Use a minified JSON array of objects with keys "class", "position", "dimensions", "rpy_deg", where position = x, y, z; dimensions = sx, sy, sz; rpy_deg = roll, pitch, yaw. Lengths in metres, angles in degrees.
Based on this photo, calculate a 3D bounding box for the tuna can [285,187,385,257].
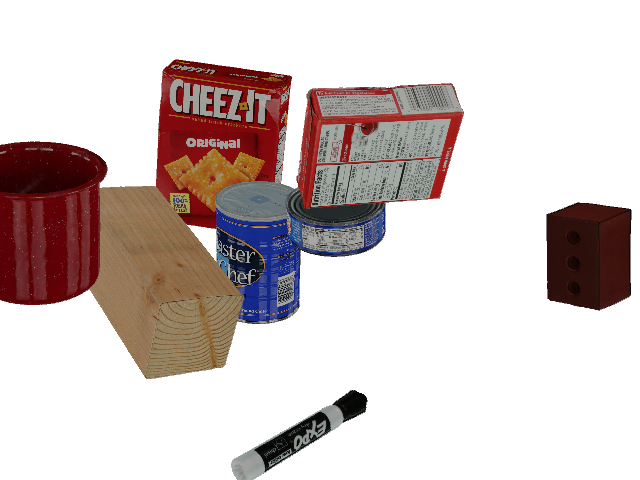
[{"class":"tuna can","position":[0.013,-0.020,0.912],"dimensions":[0.086,0.034,0.086],"rpy_deg":[-2,28,1]}]

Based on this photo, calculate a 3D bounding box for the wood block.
[{"class":"wood block","position":[-0.171,0.036,1.078],"dimensions":[0.090,0.091,0.206],"rpy_deg":[-5,35,-35]}]

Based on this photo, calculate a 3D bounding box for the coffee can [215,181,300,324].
[{"class":"coffee can","position":[-0.073,0.013,1.266],"dimensions":[0.103,0.140,0.103],"rpy_deg":[2,26,-1]}]

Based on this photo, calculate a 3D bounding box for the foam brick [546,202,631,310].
[{"class":"foam brick","position":[0.224,0.012,0.892],"dimensions":[0.051,0.078,0.053],"rpy_deg":[-20,22,-41]}]

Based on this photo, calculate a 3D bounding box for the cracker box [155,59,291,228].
[{"class":"cracker box","position":[-0.133,-0.122,1.434],"dimensions":[0.164,0.214,0.072],"rpy_deg":[9,23,5]}]

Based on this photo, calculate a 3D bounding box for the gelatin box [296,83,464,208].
[{"class":"gelatin box","position":[0.033,-0.056,0.633],"dimensions":[0.089,0.030,0.073],"rpy_deg":[-4,-40,-11]}]

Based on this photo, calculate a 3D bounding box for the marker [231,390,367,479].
[{"class":"marker","position":[-0.012,0.137,0.760],"dimensions":[0.120,0.020,0.020],"rpy_deg":[-24,15,-37]}]

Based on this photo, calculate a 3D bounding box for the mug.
[{"class":"mug","position":[-0.196,-0.008,0.692],"dimensions":[0.117,0.081,0.093],"rpy_deg":[-12,30,-31]}]
